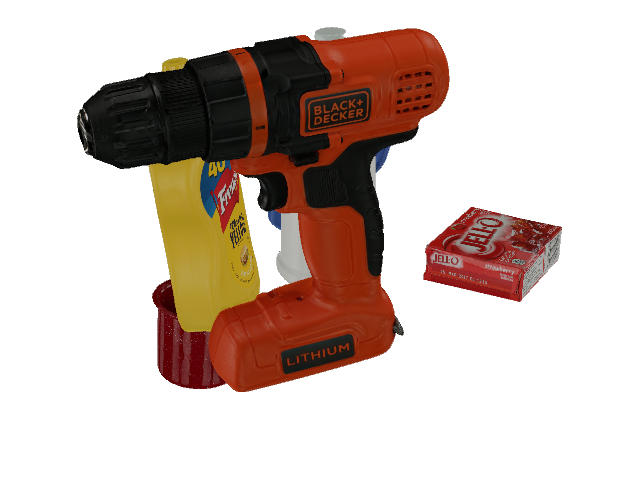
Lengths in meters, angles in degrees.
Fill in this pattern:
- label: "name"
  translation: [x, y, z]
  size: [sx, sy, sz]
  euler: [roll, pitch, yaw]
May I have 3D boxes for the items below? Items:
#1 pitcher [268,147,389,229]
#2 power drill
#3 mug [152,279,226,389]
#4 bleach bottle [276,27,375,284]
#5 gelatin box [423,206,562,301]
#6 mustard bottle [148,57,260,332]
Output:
- label: "pitcher"
  translation: [0.004, -0.129, 1.413]
  size: [0.144, 0.243, 0.149]
  euler: [-2, 24, -20]
- label: "power drill"
  translation: [-0.024, -0.012, 0.549]
  size: [0.184, 0.188, 0.057]
  euler: [-12, 38, -17]
- label: "mug"
  translation: [-0.107, 0.094, 1.023]
  size: [0.117, 0.081, 0.093]
  euler: [25, 32, 37]
- label: "bleach bottle"
  translation: [0.004, -0.082, 1.051]
  size: [0.102, 0.251, 0.068]
  euler: [-11, 29, -19]
- label: "gelatin box"
  translation: [0.125, 0.008, 0.770]
  size: [0.073, 0.030, 0.089]
  euler: [14, 27, 27]
- label: "mustard bottle"
  translation: [-0.088, -0.037, 0.770]
  size: [0.058, 0.191, 0.096]
  euler: [-1, 25, 16]
